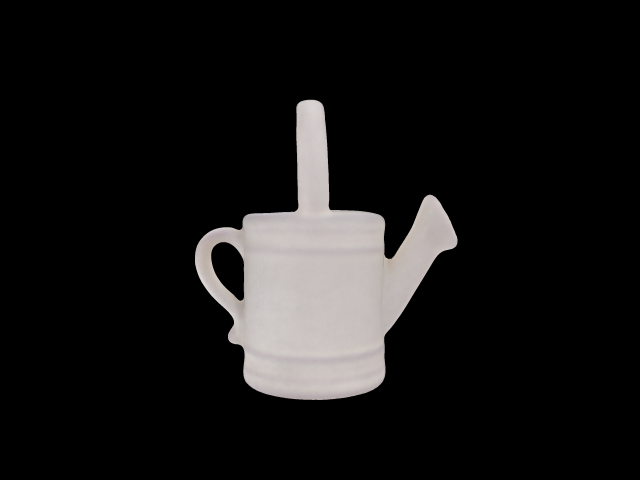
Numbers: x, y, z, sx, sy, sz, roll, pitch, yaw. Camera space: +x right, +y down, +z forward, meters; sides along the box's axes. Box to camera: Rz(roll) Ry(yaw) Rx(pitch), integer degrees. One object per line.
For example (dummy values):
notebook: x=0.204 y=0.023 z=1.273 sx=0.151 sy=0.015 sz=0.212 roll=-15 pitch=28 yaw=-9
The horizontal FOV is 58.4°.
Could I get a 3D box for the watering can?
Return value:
watering can: x=0.004 y=0.001 z=0.402 sx=0.173 sy=0.194 sz=0.100 roll=-1 pitch=2 yaw=-20
